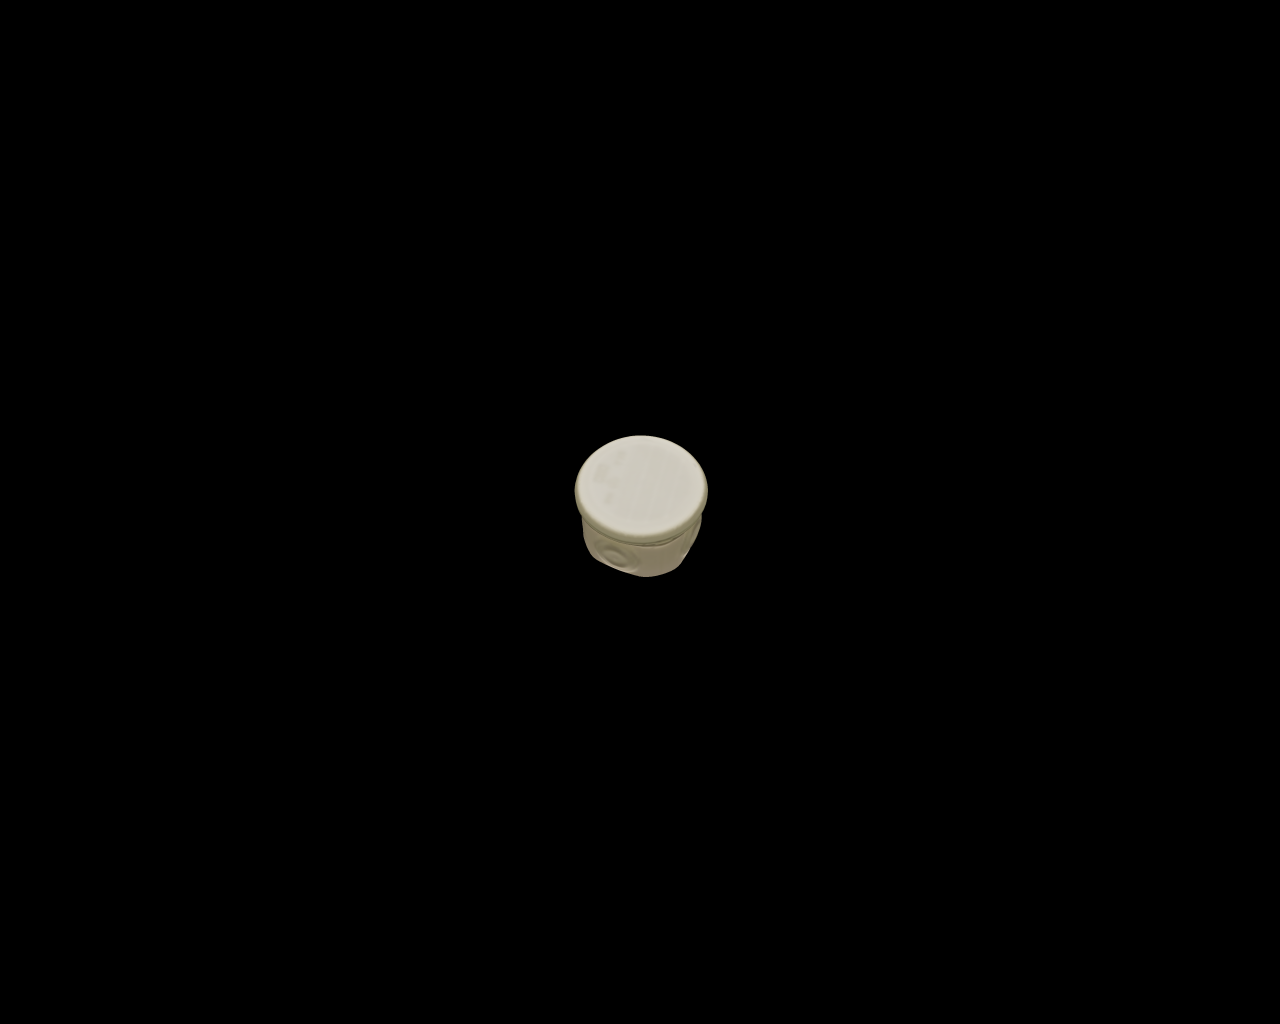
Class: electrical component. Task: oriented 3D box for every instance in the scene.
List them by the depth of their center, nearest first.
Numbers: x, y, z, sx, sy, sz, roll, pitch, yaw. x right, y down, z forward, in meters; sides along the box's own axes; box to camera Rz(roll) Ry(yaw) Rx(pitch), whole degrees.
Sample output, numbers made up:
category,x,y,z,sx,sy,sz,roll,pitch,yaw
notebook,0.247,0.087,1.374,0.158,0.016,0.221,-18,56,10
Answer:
category,x,y,z,sx,sy,sz,roll,pitch,yaw
electrical component,0.001,-0.003,0.650,0.080,0.080,0.050,0,-37,0
